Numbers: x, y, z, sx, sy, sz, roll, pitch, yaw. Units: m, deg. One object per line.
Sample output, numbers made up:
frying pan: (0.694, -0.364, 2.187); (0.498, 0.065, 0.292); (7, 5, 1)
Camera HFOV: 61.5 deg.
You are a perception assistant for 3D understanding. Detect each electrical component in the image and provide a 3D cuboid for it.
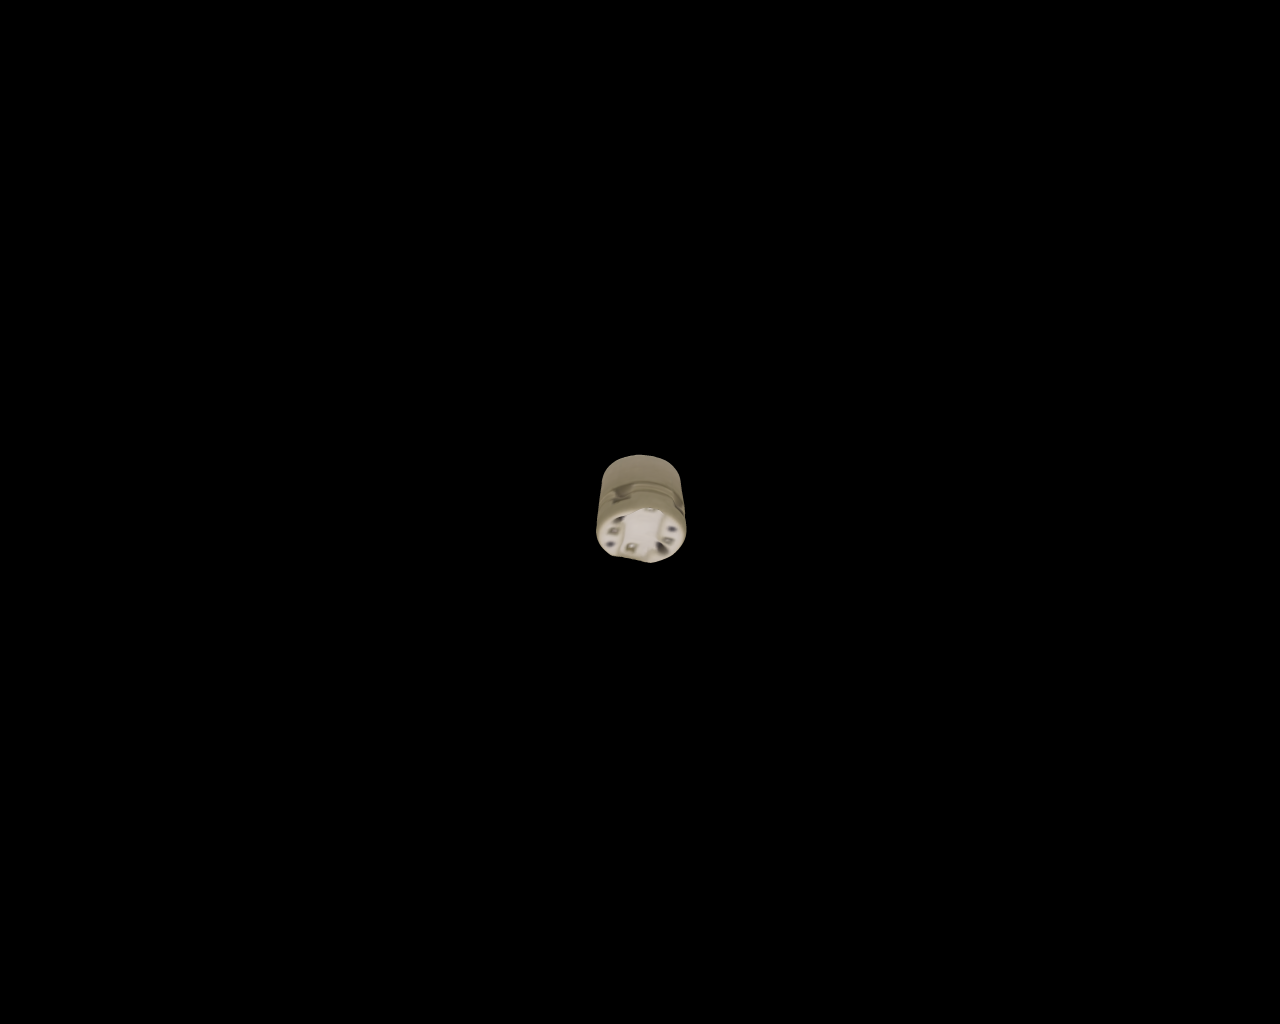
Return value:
electrical component: (0.001, -0.003, 0.650); (0.055, 0.047, 0.055); (0, -40, 0)
